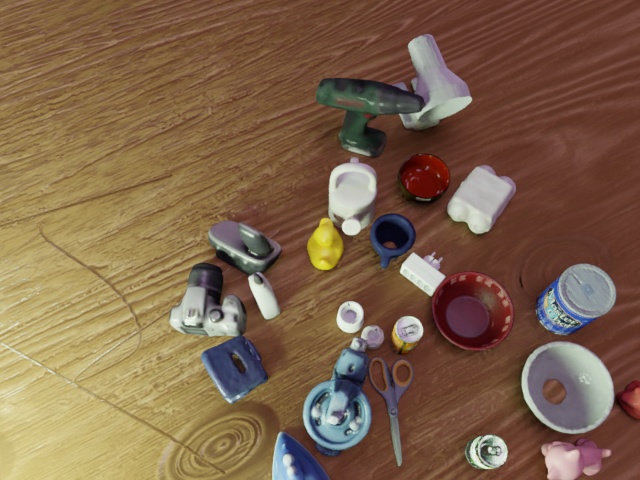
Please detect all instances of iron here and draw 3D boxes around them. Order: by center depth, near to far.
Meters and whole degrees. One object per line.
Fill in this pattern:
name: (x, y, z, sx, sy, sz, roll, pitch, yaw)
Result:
iron: (-0.027, 0.447, 0.974, 0.119, 0.141, 0.258, -22, 68, -8)

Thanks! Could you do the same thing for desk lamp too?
desk lamp: (0.235, -0.331, 1.263, 0.118, 0.213, 0.203, -18, 68, -6)

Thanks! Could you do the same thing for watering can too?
watering can: (0.070, -0.094, 1.174, 0.101, 0.194, 0.172, -18, 68, -6)

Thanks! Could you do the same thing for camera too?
camera: (-0.219, 0.116, 1.139, 0.143, 0.101, 0.137, 3, 67, 2)

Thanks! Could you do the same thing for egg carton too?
egg carton: (0.348, -0.090, 1.237, 0.107, 0.069, 0.150, 33, 71, 14)

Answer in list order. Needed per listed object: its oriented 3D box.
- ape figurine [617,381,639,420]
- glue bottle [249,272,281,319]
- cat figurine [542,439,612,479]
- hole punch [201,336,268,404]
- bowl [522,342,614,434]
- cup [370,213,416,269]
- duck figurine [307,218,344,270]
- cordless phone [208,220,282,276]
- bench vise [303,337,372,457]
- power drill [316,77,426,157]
ape figurine: (0.600, 0.291, 1.060, 0.078, 0.092, 0.076, 1, 67, 1)
glue bottle: (-0.113, 0.097, 1.107, 0.037, 0.173, 0.078, -28, 69, -11)
cat figurine: (0.447, 0.386, 1.008, 0.128, 0.118, 0.067, -9, 67, -3)
hole punch: (-0.161, 0.241, 1.091, 0.101, 0.091, 0.108, -32, 70, -12)
bowl: (0.454, 0.279, 1.076, 0.167, 0.075, 0.167, 0, 67, 1)
cup: (0.144, 0.016, 1.181, 0.091, 0.095, 0.118, 14, 68, 7)
duck figurine: (0.011, 0.004, 1.192, 0.077, 0.086, 0.104, 4, 67, 3)
cordless phone: (-0.157, -0.010, 1.146, 0.147, 0.185, 0.094, 24, 69, 11)
bench vise: (0.031, 0.267, 1.008, 0.121, 0.220, 0.207, 0, 67, 1)
power drill: (0.105, -0.270, 1.241, 0.229, 0.208, 0.076, 17, 68, 8)
